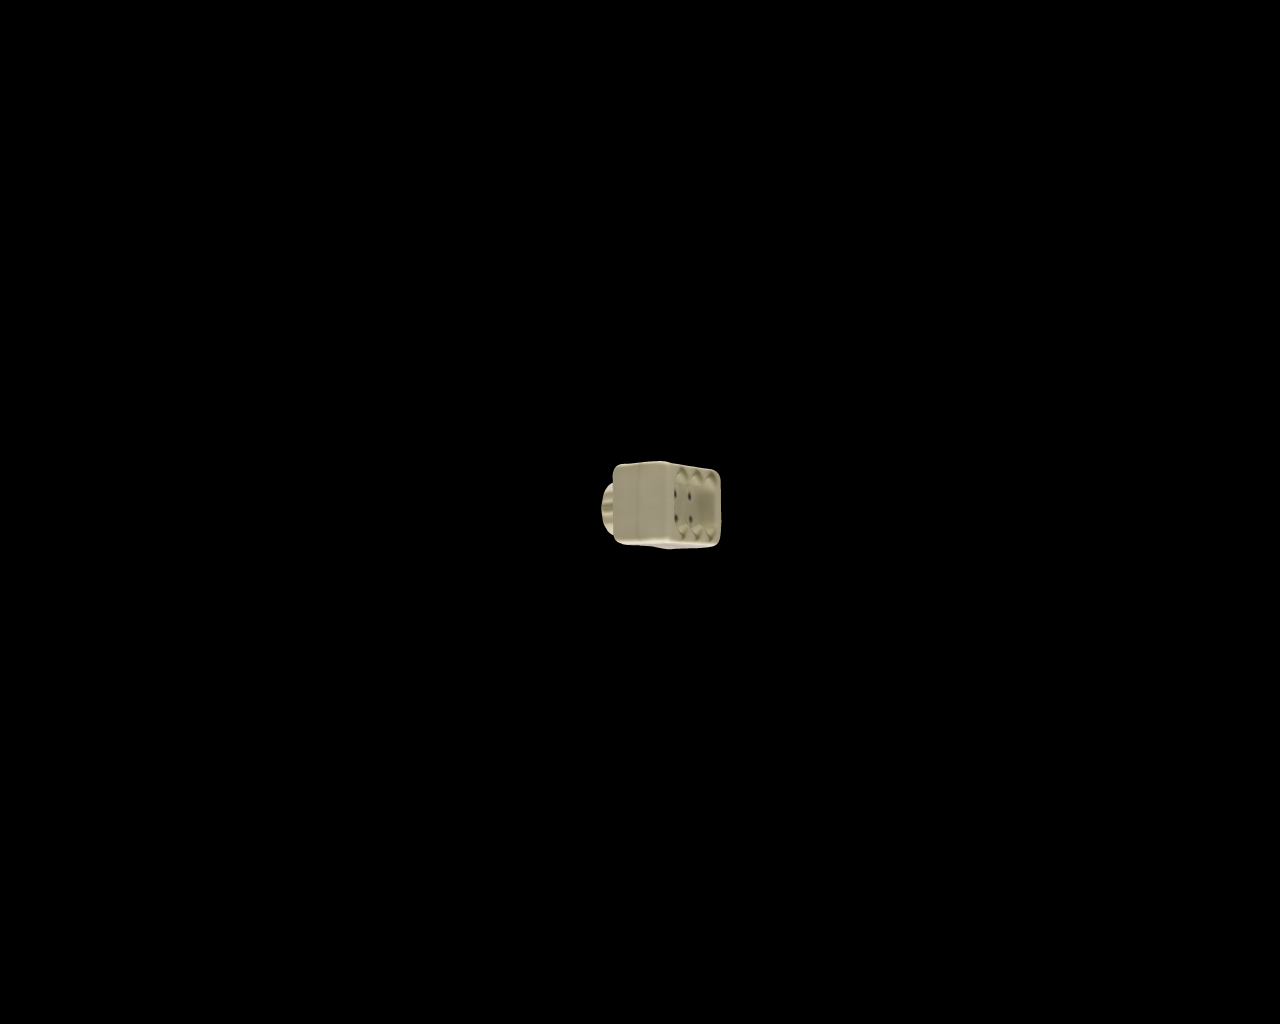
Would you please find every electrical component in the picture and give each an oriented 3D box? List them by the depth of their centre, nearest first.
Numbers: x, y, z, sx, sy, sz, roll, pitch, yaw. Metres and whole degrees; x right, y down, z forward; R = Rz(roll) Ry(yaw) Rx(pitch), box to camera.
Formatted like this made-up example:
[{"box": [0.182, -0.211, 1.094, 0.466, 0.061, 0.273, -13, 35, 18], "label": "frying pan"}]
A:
[{"box": [0.001, -0.003, 0.650, 0.077, 0.047, 0.066, -3, -5, 32], "label": "electrical component"}]
